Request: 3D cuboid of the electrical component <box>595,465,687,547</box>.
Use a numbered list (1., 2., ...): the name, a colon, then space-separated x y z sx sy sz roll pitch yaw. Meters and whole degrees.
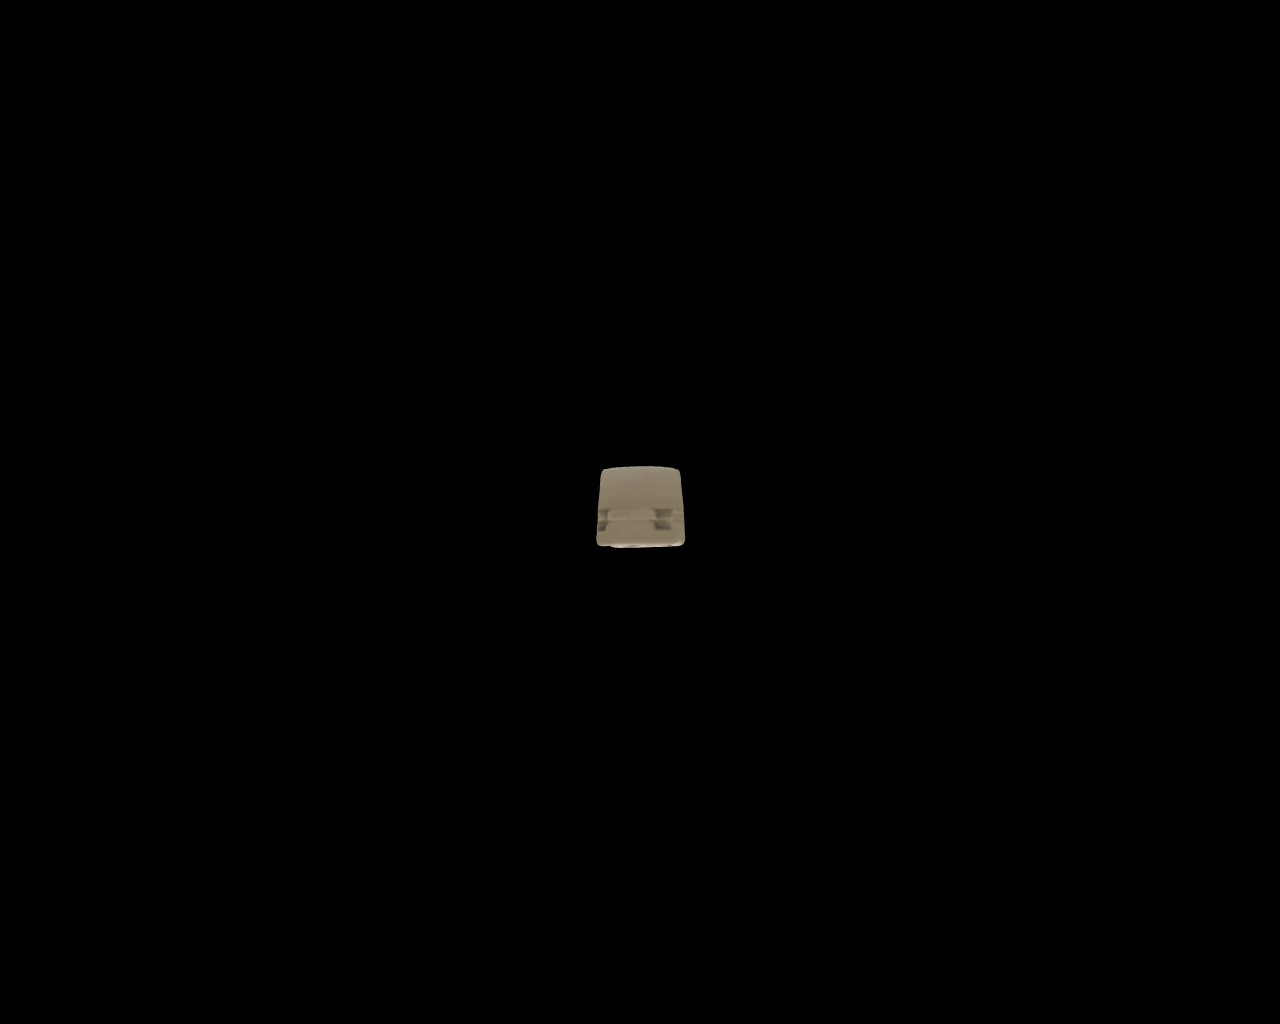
1. electrical component: 0.001 -0.003 0.650 0.055 0.047 0.055 0 -3 0
